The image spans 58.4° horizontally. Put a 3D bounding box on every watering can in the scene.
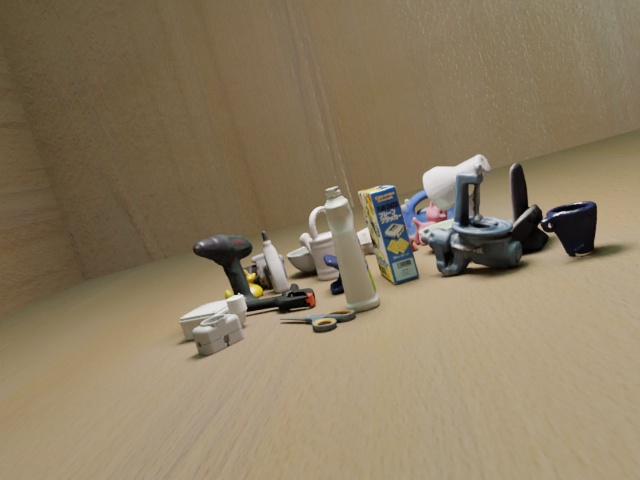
[{"bbox_3d":[0.013,0.006,1.561,0.172,0.194,0.101,-12,8,26],"label":"watering can"}]

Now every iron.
[{"bbox_3d":[0.326,-0.089,1.805,0.259,0.141,0.118,-21,9,-32],"label":"iron"}]

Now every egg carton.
[{"bbox_3d":[0.165,-0.001,1.780,0.107,0.069,0.151,-12,9,32],"label":"egg carton"}]

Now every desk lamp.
[{"bbox_3d":[0.399,-0.113,1.548,0.202,0.213,0.118,-10,10,38],"label":"desk lamp"}]

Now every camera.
[{"bbox_3d":[-0.177,0.092,1.695,0.136,0.101,0.143,-15,7,6],"label":"camera"}]

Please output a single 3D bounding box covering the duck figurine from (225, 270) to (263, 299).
[{"bbox_3d":[-0.217,0.126,1.585,0.104,0.086,0.077,-17,8,-6],"label":"duck figurine"}]

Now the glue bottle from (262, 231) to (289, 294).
[{"bbox_3d":[-0.130,0.058,1.565,0.037,0.173,0.078,-18,8,-16],"label":"glue bottle"}]

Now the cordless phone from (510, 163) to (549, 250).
[{"bbox_3d":[0.434,-0.071,1.267,0.094,0.185,0.148,-12,9,29],"label":"cordless phone"}]

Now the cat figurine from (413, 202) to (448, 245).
[{"bbox_3d":[0.325,-0.058,1.666,0.128,0.118,0.067,-19,8,-19],"label":"cat figurine"}]

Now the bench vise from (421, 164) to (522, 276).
[{"bbox_3d":[0.293,-0.038,1.182,0.207,0.220,0.122,-13,8,24],"label":"bench vise"}]

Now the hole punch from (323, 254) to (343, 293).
[{"bbox_3d":[0.063,0.069,1.385,0.101,0.091,0.108,-16,7,-1],"label":"hole punch"}]

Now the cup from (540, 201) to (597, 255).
[{"bbox_3d":[0.481,-0.015,1.100,0.118,0.095,0.091,-18,8,-17],"label":"cup"}]

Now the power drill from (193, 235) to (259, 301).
[{"bbox_3d":[-0.229,0.082,1.462,0.075,0.208,0.230,-13,8,20],"label":"power drill"}]

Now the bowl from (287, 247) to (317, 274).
[{"bbox_3d":[-0.011,0.056,1.710,0.167,0.075,0.167,-16,7,2],"label":"bowl"}]

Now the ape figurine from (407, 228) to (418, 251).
[{"bbox_3d":[0.231,-0.010,1.615,0.076,0.092,0.078,-13,8,19],"label":"ape figurine"}]
